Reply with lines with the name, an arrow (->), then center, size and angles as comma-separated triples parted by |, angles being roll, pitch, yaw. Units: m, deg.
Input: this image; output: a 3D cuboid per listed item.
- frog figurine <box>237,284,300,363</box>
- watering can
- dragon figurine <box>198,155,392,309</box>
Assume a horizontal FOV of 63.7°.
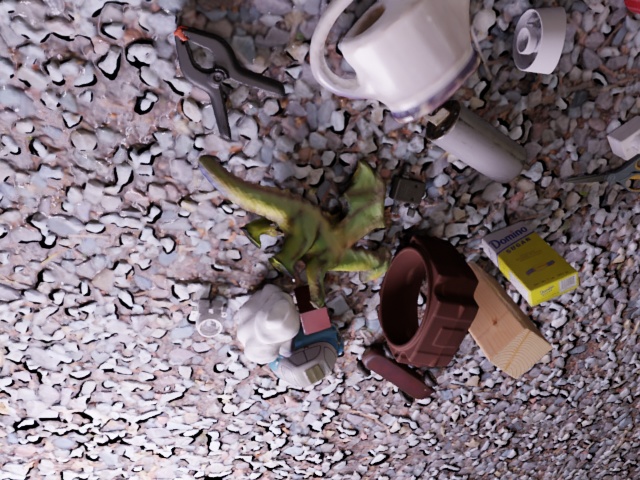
frog figurine -> -0.094, 0.146, 0.898 | 0.123, 0.158, 0.138 | 18, 81, 8
watering can -> 0.152, -0.308, 0.723 | 0.344, 0.106, 0.221 | -35, 124, 18
dragon figurine -> 0.003, -0.044, 0.873 | 0.244, 0.124, 0.403 | -40, 125, -10
